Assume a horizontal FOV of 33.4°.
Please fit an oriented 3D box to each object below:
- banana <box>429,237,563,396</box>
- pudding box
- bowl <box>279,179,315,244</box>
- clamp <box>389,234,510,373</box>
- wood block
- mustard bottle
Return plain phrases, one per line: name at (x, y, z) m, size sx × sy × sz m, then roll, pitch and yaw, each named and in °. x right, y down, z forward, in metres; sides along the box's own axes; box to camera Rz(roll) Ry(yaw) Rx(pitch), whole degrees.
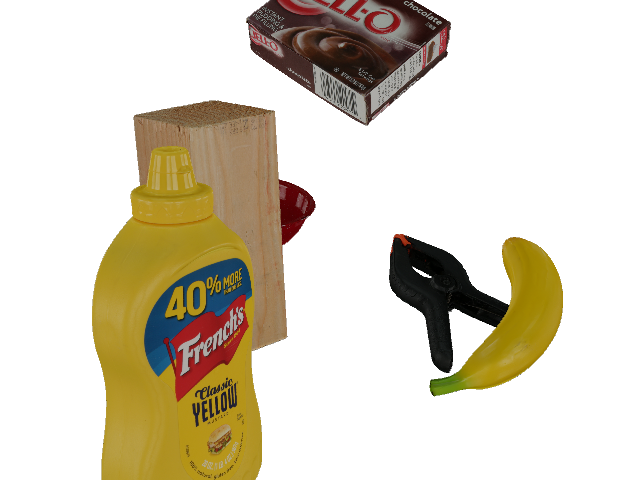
banana at (0.142, 0.049, 0.777) m, size 0.070 × 0.037 × 0.197 m, roll 10°, pitch 33°, yaw 23°
pudding box at (0.019, -0.141, 0.740) m, size 0.114 × 0.090 × 0.039 m, roll 38°, pitch -24°, yaw 22°
bowl at (-0.089, -0.027, 1.320) m, size 0.162 × 0.055 × 0.162 m, roll 4°, pitch 25°, yaw -2°
clamp at (0.130, 0.054, 1.033) m, size 0.120 × 0.039 × 0.171 m, roll -4°, pitch 44°, yaw -27°
wood block at (-0.094, -0.010, 0.929) m, size 0.090 × 0.206 × 0.091 m, roll -18°, pitch 24°, yaw -39°
mustard bottle at (-0.073, 0.047, 0.550) m, size 0.058 × 0.192 × 0.096 m, roll 12°, pitch 20°, yaw 37°
